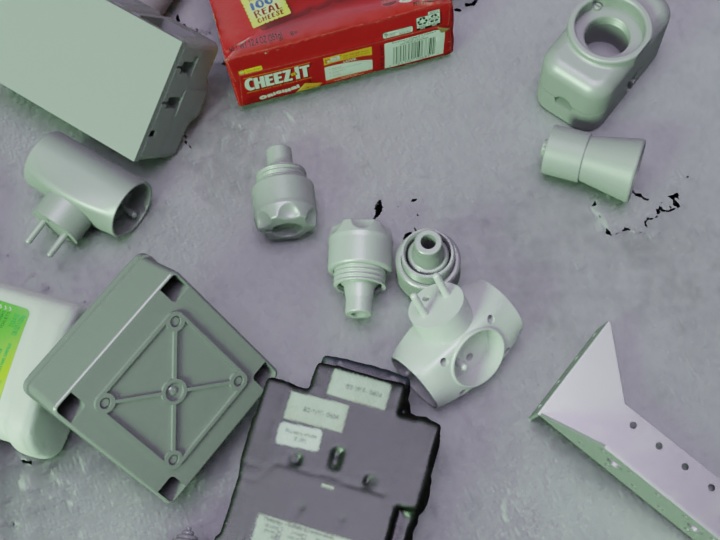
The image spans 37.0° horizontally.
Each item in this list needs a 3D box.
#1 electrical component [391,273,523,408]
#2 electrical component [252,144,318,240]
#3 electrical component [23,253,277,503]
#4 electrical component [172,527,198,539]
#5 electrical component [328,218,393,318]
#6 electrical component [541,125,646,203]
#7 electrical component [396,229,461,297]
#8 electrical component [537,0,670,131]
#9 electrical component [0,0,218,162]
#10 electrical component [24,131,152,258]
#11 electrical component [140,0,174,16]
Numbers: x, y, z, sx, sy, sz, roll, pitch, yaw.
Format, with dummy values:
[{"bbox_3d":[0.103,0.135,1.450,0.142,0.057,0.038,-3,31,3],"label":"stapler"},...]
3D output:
[{"bbox_3d":[0.055,0.035,0.676,0.077,0.079,0.044,-41,40,-12],"label":"electrical component"},{"bbox_3d":[-0.053,-0.055,0.734,0.043,0.043,0.062,-8,67,0],"label":"electrical component"},{"bbox_3d":[-0.125,0.066,0.654,0.108,0.108,0.056,-51,35,-14],"label":"electrical component"},{"bbox_3d":[-0.118,0.198,0.631,0.061,0.061,0.096,5,69,5],"label":"electrical component"},{"bbox_3d":[0.000,0.000,0.710,0.043,0.043,0.062,0,70,4],"label":"electrical component"},{"bbox_3d":[0.156,-0.075,0.731,0.065,0.044,0.044,17,71,15],"label":"electrical component"},{"bbox_3d":[0.044,-0.007,0.699,0.043,0.062,0.043,-1,69,3],"label":"electrical component"},{"bbox_3d":[0.170,-0.153,0.749,0.054,0.059,0.095,36,75,15],"label":"electrical component"},{"bbox_3d":[-0.185,-0.151,0.755,0.150,0.062,0.089,30,107,14],"label":"electrical component"},{"bbox_3d":[-0.197,-0.045,0.738,0.077,0.044,0.079,30,74,14],"label":"electrical component"},{"bbox_3d":[-0.152,-0.222,0.803,0.043,0.043,0.081,27,73,13],"label":"electrical component"}]
